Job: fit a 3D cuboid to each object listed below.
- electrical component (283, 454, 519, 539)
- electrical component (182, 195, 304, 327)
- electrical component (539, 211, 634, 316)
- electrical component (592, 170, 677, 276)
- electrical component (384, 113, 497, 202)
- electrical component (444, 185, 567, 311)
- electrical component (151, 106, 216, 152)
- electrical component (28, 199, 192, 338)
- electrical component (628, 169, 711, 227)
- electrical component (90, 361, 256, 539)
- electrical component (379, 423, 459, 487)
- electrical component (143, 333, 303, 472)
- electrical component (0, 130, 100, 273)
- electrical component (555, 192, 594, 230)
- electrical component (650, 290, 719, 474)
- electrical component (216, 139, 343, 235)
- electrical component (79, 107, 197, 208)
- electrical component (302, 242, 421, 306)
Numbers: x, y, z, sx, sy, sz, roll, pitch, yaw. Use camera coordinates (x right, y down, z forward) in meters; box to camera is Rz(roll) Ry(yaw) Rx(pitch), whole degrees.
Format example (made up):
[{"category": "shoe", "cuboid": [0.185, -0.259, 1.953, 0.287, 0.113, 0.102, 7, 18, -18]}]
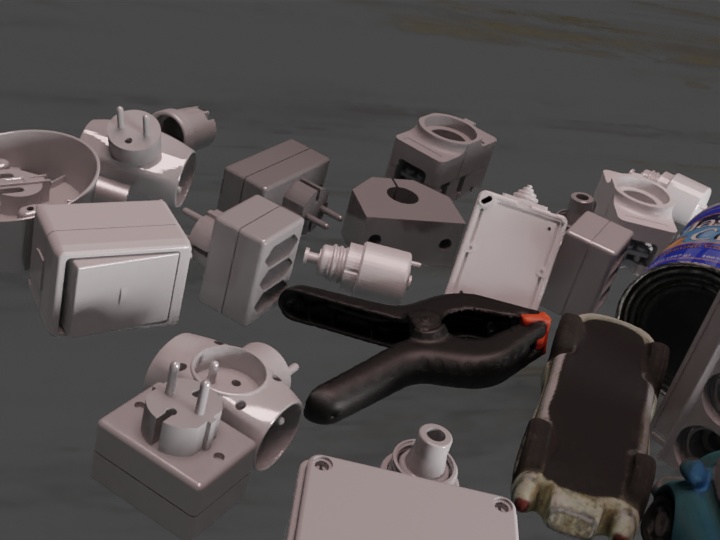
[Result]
[{"category": "electrical component", "cuboid": [0.016, 0.148, 0.488, 0.109, 0.056, 0.108, 14, 31, -4]}, {"category": "electrical component", "cuboid": [-0.085, -0.015, 0.691, 0.077, 0.065, 0.047, 28, 33, 18]}, {"category": "electrical component", "cuboid": [0.149, -0.009, 0.790, 0.077, 0.065, 0.047, 27, 33, 18]}, {"category": "electrical component", "cuboid": [0.223, -0.042, 0.885, 0.050, 0.055, 0.089, 13, 31, -5]}, {"category": "electrical component", "cuboid": [0.068, -0.093, 0.897, 0.050, 0.055, 0.089, 32, 35, 25]}, {"category": "electrical component", "cuboid": [0.100, -0.012, 0.737, 0.062, 0.096, 0.061, 19, 0, 5]}, {"category": "electrical component", "cuboid": [-0.140, -0.108, 0.843, 0.040, 0.040, 0.046, 27, 26, 17]}, {"category": "electrical component", "cuboid": [-0.143, 0.000, 0.646, 0.096, 0.061, 0.061, -5, 37, -30]}, {"category": "electrical component", "cuboid": [0.278, -0.069, 0.969, 0.078, 0.040, 0.040, 30, 34, 22]}, {"category": "electrical component", "cuboid": [-0.089, 0.079, 0.529, 0.066, 0.076, 0.047, 28, 33, 20]}, {"category": "electrical component", "cuboid": [0.031, 0.107, 0.553, 0.043, 0.062, 0.043, 12, 32, -7]}, {"category": "electrical component", "cuboid": [-0.065, 0.064, 0.596, 0.077, 0.044, 0.079, 29, 34, 20]}, {"category": "electrical component", "cuboid": [-0.218, -0.044, 0.680, 0.099, 0.064, 0.099, 12, 31, -7]}, {"category": "electrical component", "cuboid": [0.165, -0.029, 0.830, 0.048, 0.062, 0.048, 5, 31, -3]}, {"category": "electrical component", "cuboid": [0.236, 0.071, 0.647, 0.079, 0.121, 0.063, 37, 34, 31]}, {"category": "electrical component", "cuboid": [-0.048, -0.050, 0.783, 0.076, 0.047, 0.083, 29, 33, 20]}, {"category": "electrical component", "cuboid": [-0.159, -0.086, 0.762, 0.077, 0.079, 0.043, 17, 57, 2]}, {"category": "electrical component", "cuboid": [0.000, 0.000, 0.732, 0.078, 0.040, 0.040, 14, 31, -2]}]
